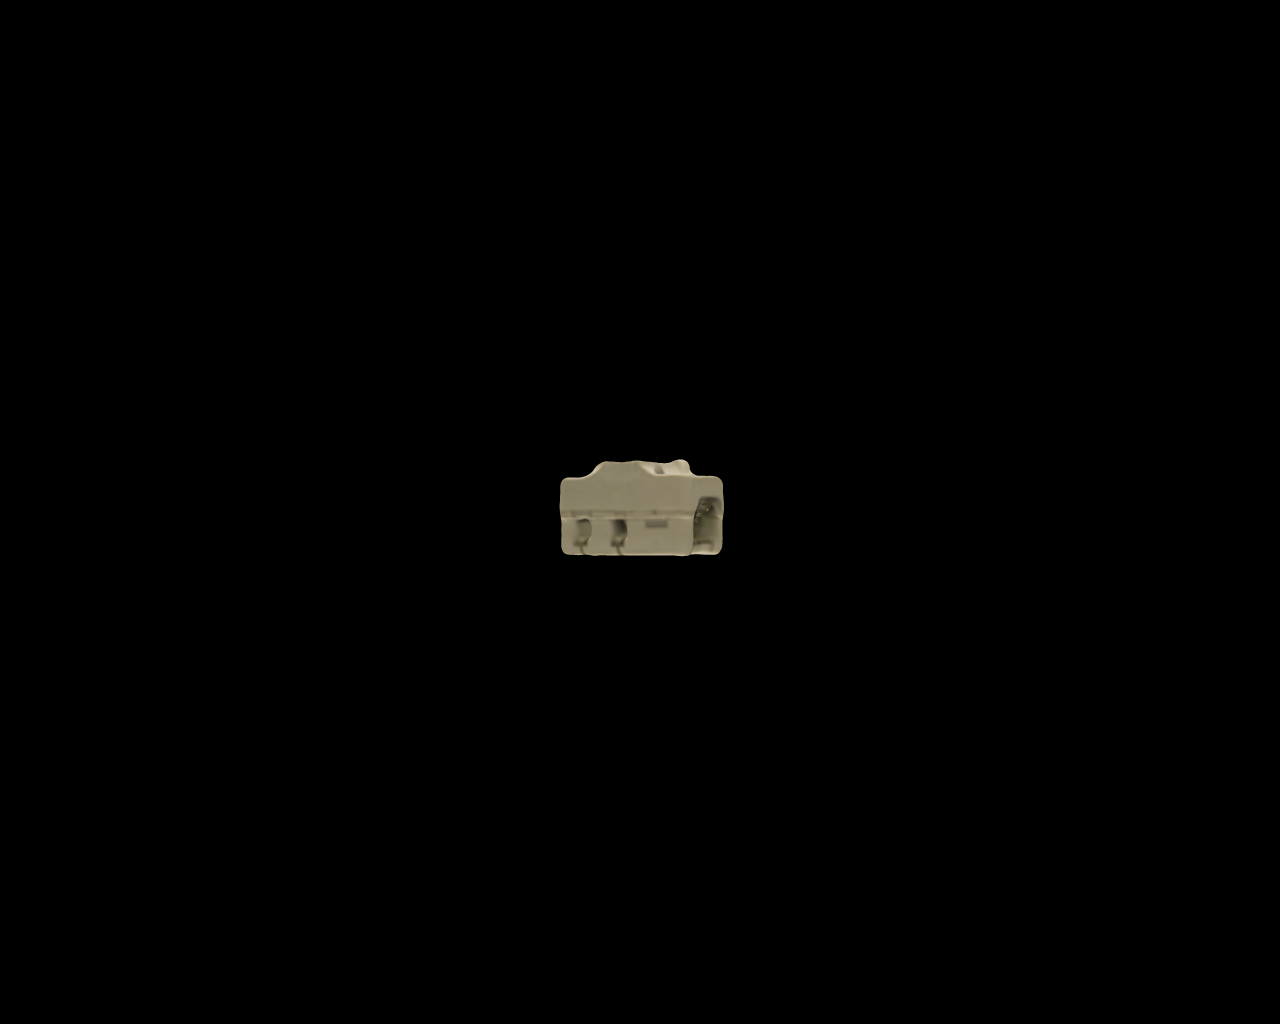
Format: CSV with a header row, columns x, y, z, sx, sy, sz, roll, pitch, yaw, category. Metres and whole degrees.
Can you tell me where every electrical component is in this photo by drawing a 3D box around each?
x,y,z,sx,sy,sz,roll,pitch,yaw,category
0.001,-0.003,0.650,0.089,0.055,0.050,0,0,32,electrical component
